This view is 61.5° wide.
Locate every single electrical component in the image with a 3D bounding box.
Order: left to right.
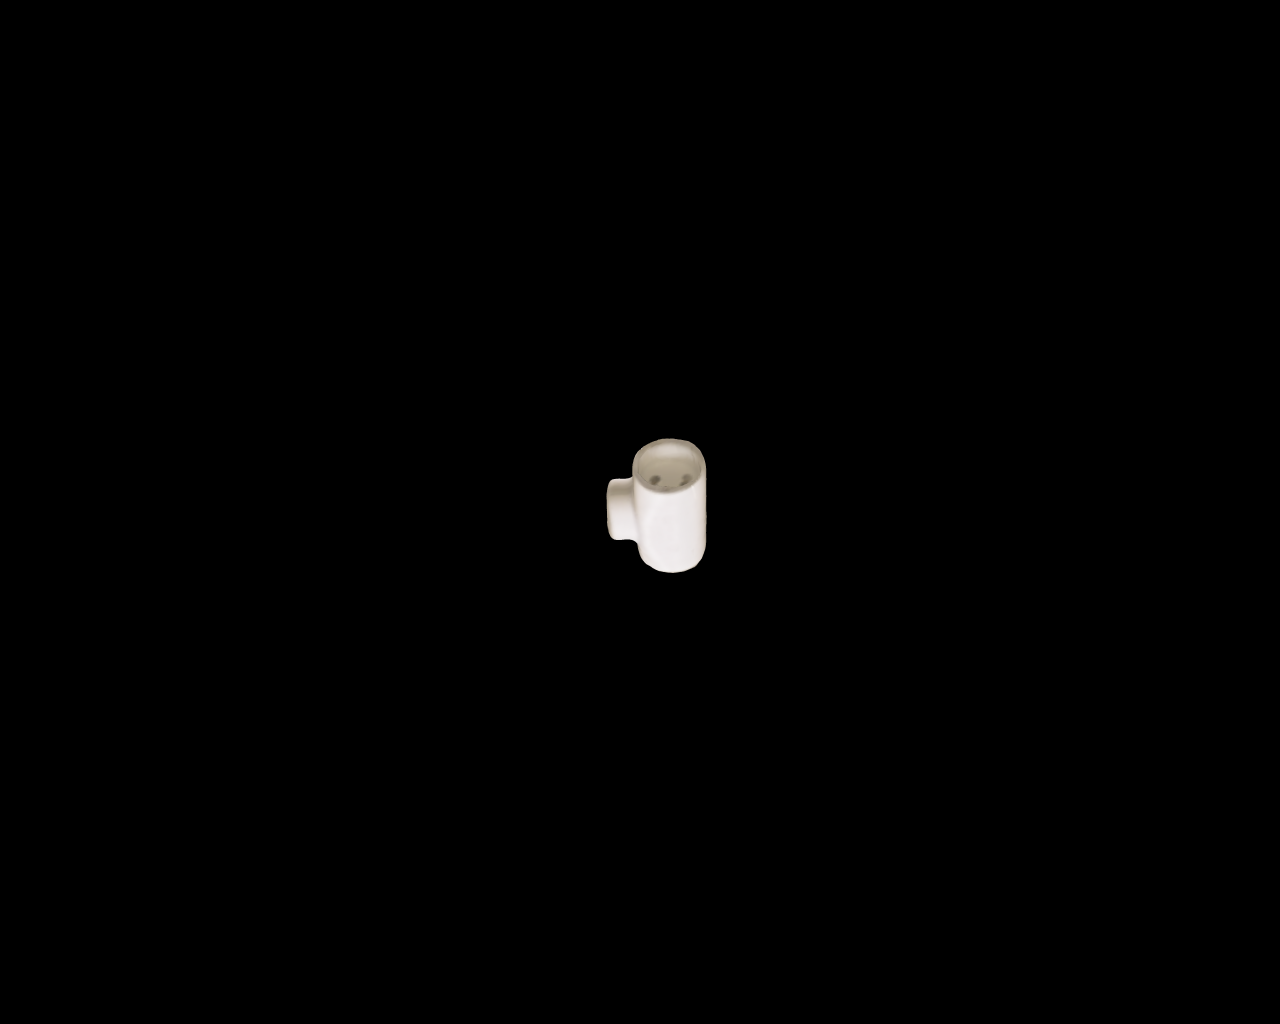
[{"bbox_3d":[0.001,-0.003,0.650,0.079,0.044,0.077,-2,-40,2],"label":"electrical component"}]
